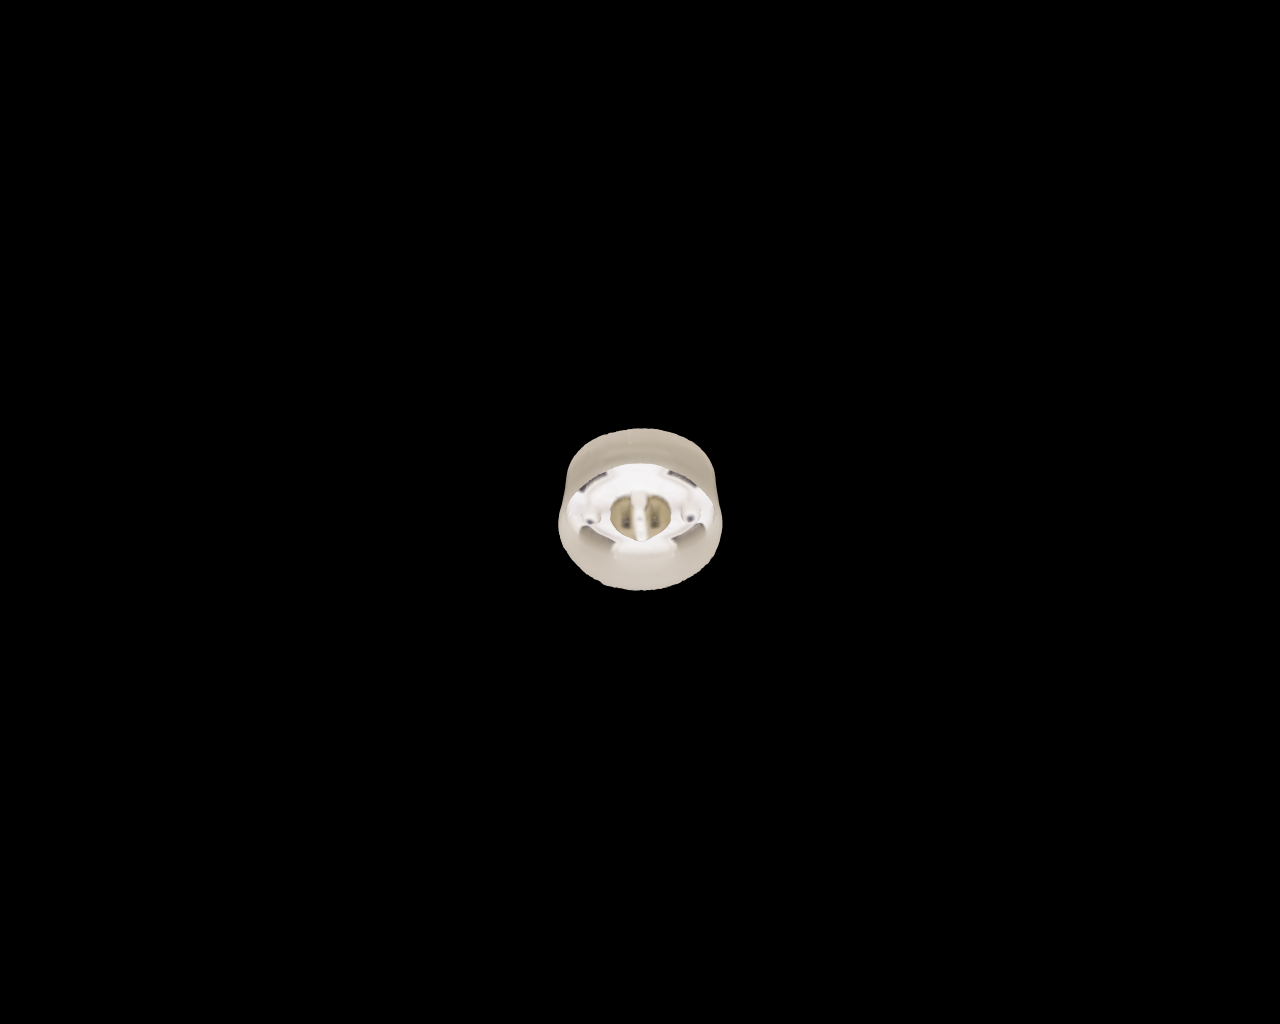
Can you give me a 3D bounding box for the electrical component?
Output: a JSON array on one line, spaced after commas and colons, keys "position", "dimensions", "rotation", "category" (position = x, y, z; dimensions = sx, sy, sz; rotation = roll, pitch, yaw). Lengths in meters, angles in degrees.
[{"position": [0.001, -0.003, 0.650], "dimensions": [0.099, 0.064, 0.099], "rotation": [0, -37, 0], "category": "electrical component"}]
